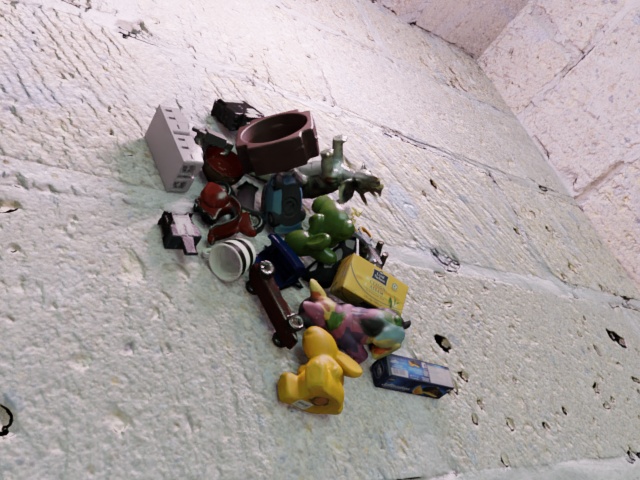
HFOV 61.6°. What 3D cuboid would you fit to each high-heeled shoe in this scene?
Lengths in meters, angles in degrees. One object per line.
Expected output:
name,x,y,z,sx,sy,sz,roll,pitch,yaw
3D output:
high-heeled shoe,0.026,0.047,1.395,0.145,0.086,0.249,0,25,-2

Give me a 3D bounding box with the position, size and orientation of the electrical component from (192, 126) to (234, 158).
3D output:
electrical component,-0.266,-0.242,1.325,0.102,0.045,0.078,19,13,-30

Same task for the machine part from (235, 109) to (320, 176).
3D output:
machine part,-0.105,-0.245,1.353,0.202,0.087,0.201,-12,33,3

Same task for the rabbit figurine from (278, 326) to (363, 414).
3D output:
rabbit figurine,0.008,0.256,1.095,0.162,0.122,0.173,26,38,-28

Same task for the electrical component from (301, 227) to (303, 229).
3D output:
electrical component,-0.020,-0.007,1.423,0.094,0.021,0.063,48,36,10

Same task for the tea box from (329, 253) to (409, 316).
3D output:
tea box,0.118,0.118,1.272,0.169,0.068,0.098,30,59,-17

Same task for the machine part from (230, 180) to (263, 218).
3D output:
machine part,-0.185,-0.089,1.350,0.084,0.039,0.139,15,45,-19

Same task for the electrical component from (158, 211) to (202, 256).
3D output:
electrical component,-0.296,-0.006,1.155,0.075,0.047,0.119,-1,54,-42

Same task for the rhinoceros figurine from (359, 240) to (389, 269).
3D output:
rhinoceros figurine,0.133,0.072,1.414,0.073,0.112,0.190,9,29,-6

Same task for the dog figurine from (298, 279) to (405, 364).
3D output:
dog figurine,0.059,0.171,1.190,0.219,0.191,0.108,43,40,-23

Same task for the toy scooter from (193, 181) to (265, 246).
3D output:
toy scooter,-0.230,-0.054,1.241,0.184,0.075,0.135,42,59,19

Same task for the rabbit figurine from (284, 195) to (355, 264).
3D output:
rabbit figurine,-0.003,-0.004,1.335,0.159,0.170,0.121,52,-11,49

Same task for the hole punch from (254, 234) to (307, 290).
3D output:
hole punch,-0.086,0.046,1.246,0.142,0.092,0.116,46,24,14

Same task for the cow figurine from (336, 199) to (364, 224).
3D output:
cow figurine,0.046,-0.067,1.504,0.098,0.068,0.167,39,32,11

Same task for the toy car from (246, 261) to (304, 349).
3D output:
toy car,-0.095,0.137,1.151,0.053,0.089,0.202,-9,58,-42

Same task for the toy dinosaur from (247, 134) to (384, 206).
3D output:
toy dinosaur,-0.024,-0.169,1.469,0.405,0.191,0.131,-4,36,14

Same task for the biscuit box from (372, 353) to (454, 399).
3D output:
biscuit box,0.218,0.321,1.262,0.202,0.063,0.059,18,42,-27

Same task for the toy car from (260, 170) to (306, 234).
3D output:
toy car,-0.105,-0.100,1.369,0.109,0.161,0.103,-15,19,-41

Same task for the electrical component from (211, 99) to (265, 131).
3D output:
electrical component,-0.229,-0.351,1.536,0.115,0.058,0.134,-11,42,-44
